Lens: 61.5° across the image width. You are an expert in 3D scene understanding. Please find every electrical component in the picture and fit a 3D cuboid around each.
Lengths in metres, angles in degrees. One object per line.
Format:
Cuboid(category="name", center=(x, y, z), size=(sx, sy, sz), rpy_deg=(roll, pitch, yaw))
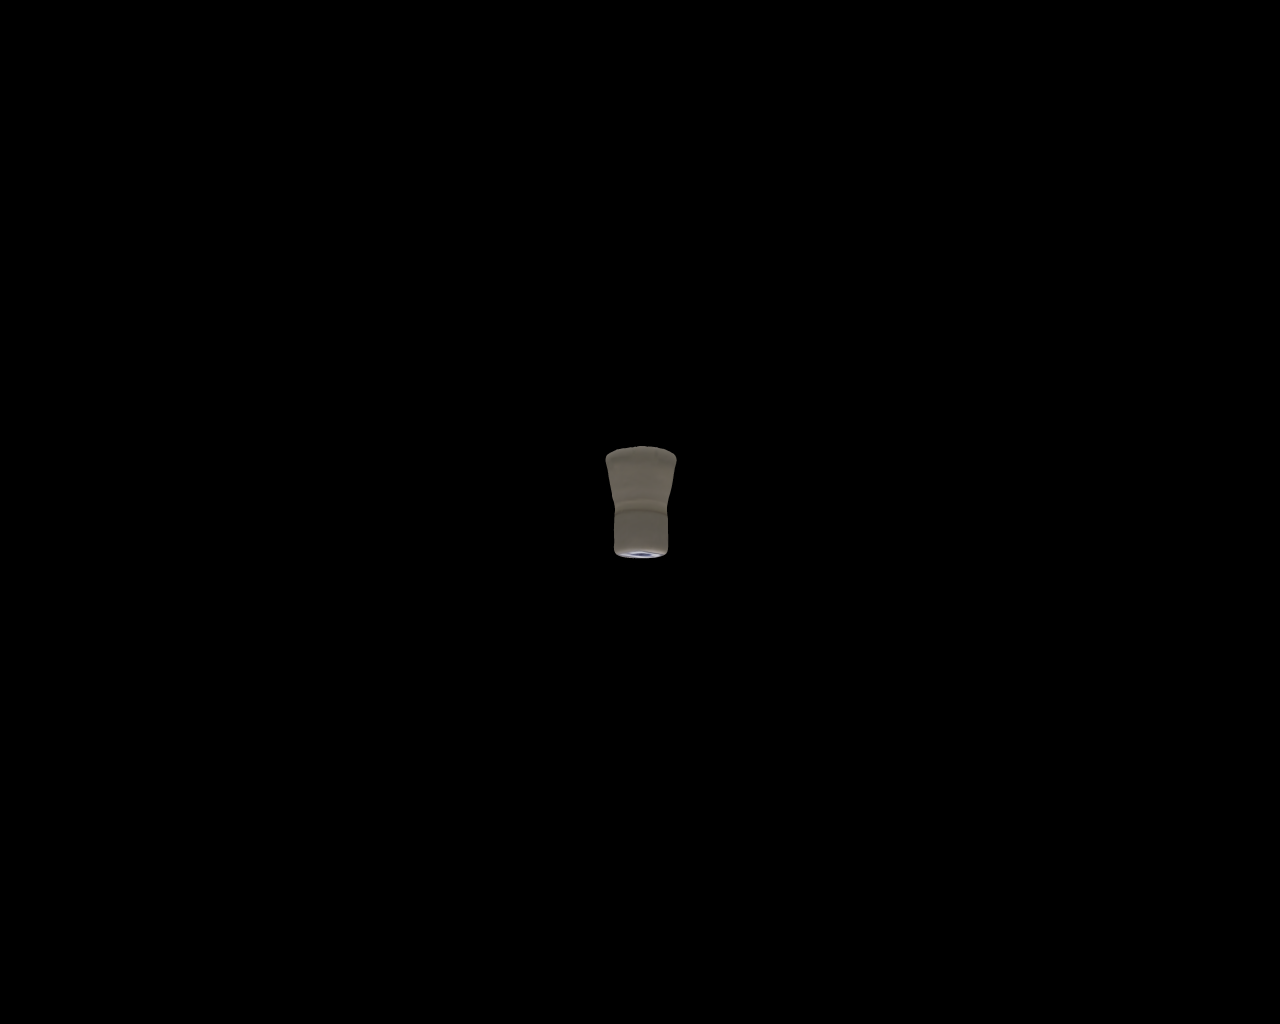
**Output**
Cuboid(category="electrical component", center=(0.001, -0.003, 0.650), size=(0.044, 0.065, 0.044), rpy_deg=(0, -12, 0))
